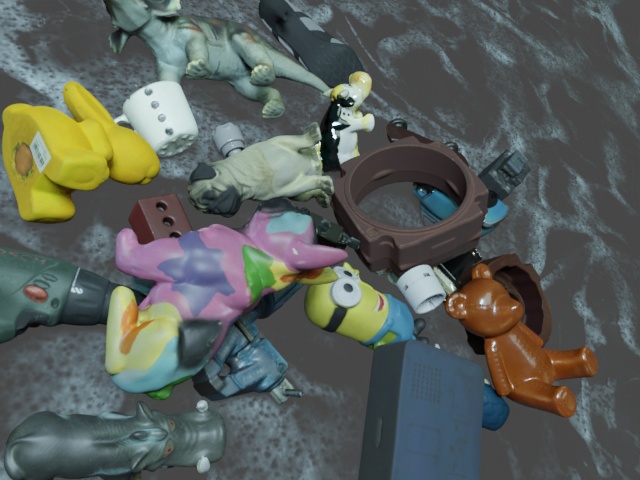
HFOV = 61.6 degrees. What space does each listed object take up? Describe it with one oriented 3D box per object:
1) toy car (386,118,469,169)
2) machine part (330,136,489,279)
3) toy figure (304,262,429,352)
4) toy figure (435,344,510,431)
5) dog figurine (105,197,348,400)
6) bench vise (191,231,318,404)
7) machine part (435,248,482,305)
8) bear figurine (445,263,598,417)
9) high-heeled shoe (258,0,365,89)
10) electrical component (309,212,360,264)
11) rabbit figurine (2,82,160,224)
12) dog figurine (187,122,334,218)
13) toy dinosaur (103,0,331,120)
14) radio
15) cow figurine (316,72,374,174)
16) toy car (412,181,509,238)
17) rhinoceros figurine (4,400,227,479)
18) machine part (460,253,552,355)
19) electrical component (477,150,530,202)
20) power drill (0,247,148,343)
[{"bbox_3d":[0.202,-0.164,1.019,0.202,0.053,0.089,14,50,-30],"label":"toy car"},{"bbox_3d":[0.131,-0.056,0.805,0.201,0.087,0.202,-22,50,-10],"label":"machine part"},{"bbox_3d":[0.063,0.106,0.733,0.180,0.089,0.082,32,10,-23],"label":"toy figure"},{"bbox_3d":[0.195,0.210,0.764,0.154,0.057,0.064,36,42,-1],"label":"toy figure"},{"bbox_3d":[-0.083,0.051,0.522,0.219,0.108,0.191,-2,66,-5],"label":"dog figurine"},{"bbox_3d":[-0.070,0.069,0.645,0.224,0.128,0.240,44,57,7],"label":"bench vise"},{"bbox_3d":[0.222,0.050,0.901,0.084,0.039,0.139,43,49,9],"label":"machine part"},{"bbox_3d":[0.273,0.131,0.744,0.120,0.132,0.195,-36,104,-34],"label":"bear figurine"},{"bbox_3d":[-0.014,-0.371,1.030,0.248,0.086,0.145,36,14,-31],"label":"high-heeled shoe"},{"bbox_3d":[-0.003,-0.003,0.760,0.102,0.078,0.045,27,80,-14],"label":"electrical component"},{"bbox_3d":[-0.282,-0.103,0.653,0.173,0.122,0.162,-8,55,-51],"label":"rabbit figurine"},{"bbox_3d":[-0.089,-0.089,0.773,0.191,0.172,0.121,-14,82,-4],"label":"dog figurine"},{"bbox_3d":[-0.160,-0.297,0.843,0.405,0.131,0.192,1,61,-39],"label":"toy dinosaur"},{"bbox_3d":[0.125,0.247,0.652,0.131,0.073,0.229,19,67,-22],"label":"radio"},{"bbox_3d":[0.034,-0.189,0.871,0.098,0.068,0.167,-1,101,-26],"label":"cow figurine"},{"bbox_3d":[0.229,-0.046,0.921,0.162,0.102,0.109,31,35,24],"label":"toy car"},{"bbox_3d":[-0.185,0.186,0.503,0.190,0.112,0.073,6,55,-20],"label":"rhinoceros figurine"},{"bbox_3d":[0.296,0.110,0.866,0.179,0.056,0.179,8,75,-31],"label":"machine part"},{"bbox_3d":[0.326,-0.107,1.005,0.058,0.134,0.115,45,45,0],"label":"electrical component"},{"bbox_3d":[-0.285,0.084,0.497,0.232,0.086,0.207,22,34,-13],"label":"power drill"}]
